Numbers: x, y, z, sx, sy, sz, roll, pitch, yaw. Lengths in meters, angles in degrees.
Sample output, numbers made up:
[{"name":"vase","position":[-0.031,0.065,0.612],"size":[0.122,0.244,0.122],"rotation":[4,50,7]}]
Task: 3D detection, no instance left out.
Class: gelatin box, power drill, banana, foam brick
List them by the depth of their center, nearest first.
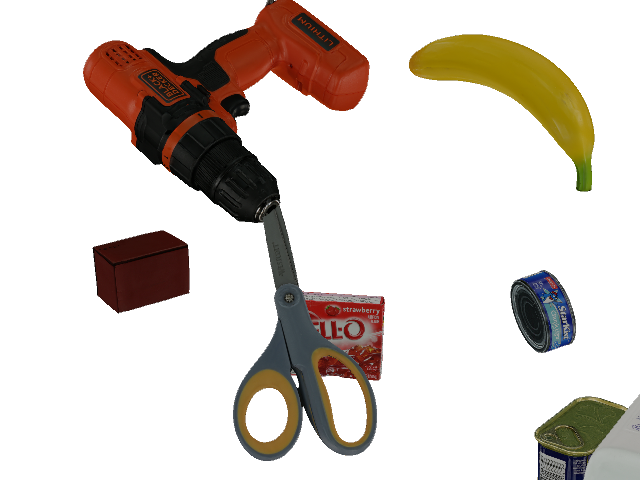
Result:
[{"name":"power drill","position":[-0.051,-0.103,0.785],"size":[0.184,0.057,0.187],"rotation":[43,48,20]},{"name":"banana","position":[0.139,-0.115,0.801],"size":[0.037,0.070,0.198],"rotation":[2,32,-44]},{"name":"gelatin box","position":[0.012,0.086,0.969],"size":[0.089,0.073,0.030],"rotation":[3,14,6]},{"name":"foam brick","position":[-0.171,0.028,1.020],"size":[0.078,0.051,0.053],"rotation":[-15,25,-30]}]

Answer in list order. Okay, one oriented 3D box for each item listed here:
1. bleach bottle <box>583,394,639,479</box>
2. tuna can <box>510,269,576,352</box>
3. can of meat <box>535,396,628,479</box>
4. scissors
[{"name":"bleach bottle","position":[0.248,0.102,0.628],"size":[0.103,0.068,0.250],"rotation":[18,30,32]},{"name":"tuna can","position":[0.240,0.078,1.158],"size":[0.033,0.086,0.086],"rotation":[-18,4,-12]},{"name":"can of meat","position":[0.240,0.204,0.979],"size":[0.058,0.084,0.101],"rotation":[15,26,39]},{"name":"scissors","position":[-0.034,0.053,0.678],"size":[0.096,0.202,0.016],"rotation":[-26,-25,-9]}]
